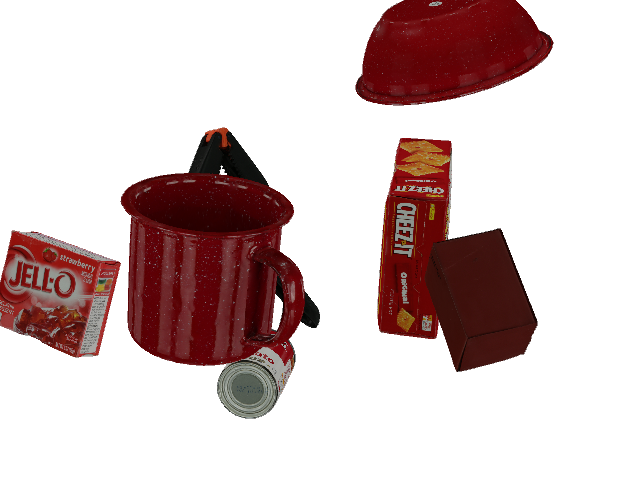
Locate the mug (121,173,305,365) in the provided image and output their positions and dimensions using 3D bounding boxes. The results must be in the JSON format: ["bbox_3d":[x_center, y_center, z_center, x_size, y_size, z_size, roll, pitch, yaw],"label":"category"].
[{"bbox_3d":[-0.055,0.020,0.584,0.117,0.081,0.093,22,27,33],"label":"mug"}]

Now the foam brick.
[{"bbox_3d":[0.109,0.041,0.733,0.051,0.078,0.053,-11,-30,-9],"label":"foam brick"}]

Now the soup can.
[{"bbox_3d":[-0.070,0.145,1.170,0.068,0.068,0.102,0,15,10],"label":"soup can"}]

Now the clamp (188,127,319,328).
[{"bbox_3d":[-0.073,0.001,0.993,0.164,0.210,0.036,-3,0,-37],"label":"clamp"}]

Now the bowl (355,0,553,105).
[{"bbox_3d":[0.100,-0.164,0.852,0.162,0.055,0.162,-14,24,6],"label":"bowl"}]

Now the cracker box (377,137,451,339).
[{"bbox_3d":[0.109,-0.010,1.217,0.072,0.164,0.213,4,22,7],"label":"cracker box"}]

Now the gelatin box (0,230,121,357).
[{"bbox_3d":[-0.198,0.039,0.792,0.089,0.073,0.030,18,6,26],"label":"gelatin box"}]
